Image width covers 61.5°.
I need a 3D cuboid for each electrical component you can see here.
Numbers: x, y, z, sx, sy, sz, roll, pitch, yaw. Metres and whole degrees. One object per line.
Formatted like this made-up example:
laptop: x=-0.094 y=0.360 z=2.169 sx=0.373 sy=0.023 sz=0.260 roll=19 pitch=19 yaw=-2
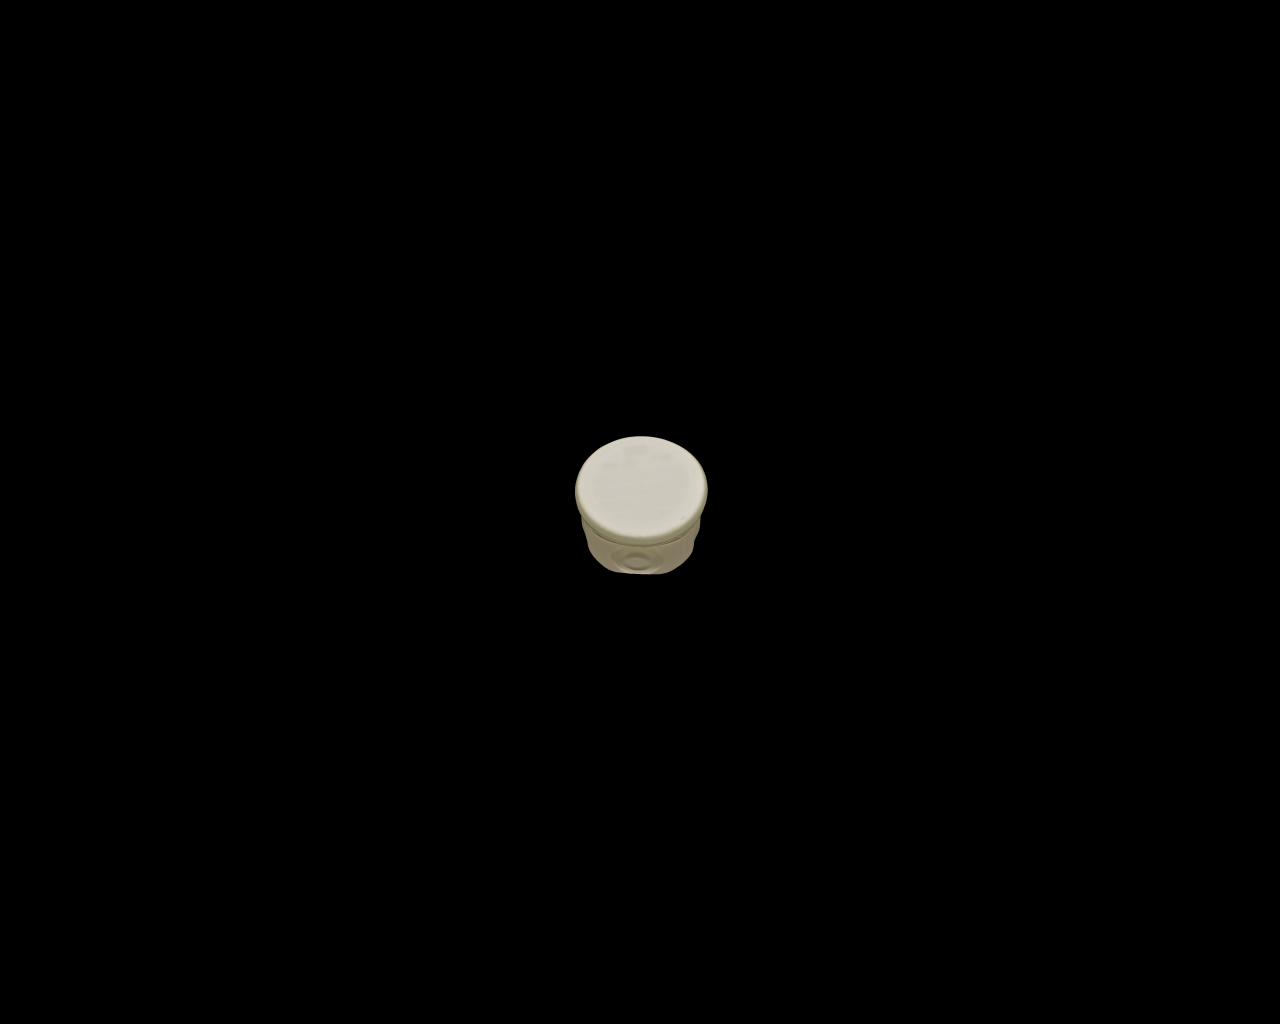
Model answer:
electrical component: x=0.001 y=-0.003 z=0.650 sx=0.080 sy=0.080 sz=0.050 roll=0 pitch=-36 yaw=0
